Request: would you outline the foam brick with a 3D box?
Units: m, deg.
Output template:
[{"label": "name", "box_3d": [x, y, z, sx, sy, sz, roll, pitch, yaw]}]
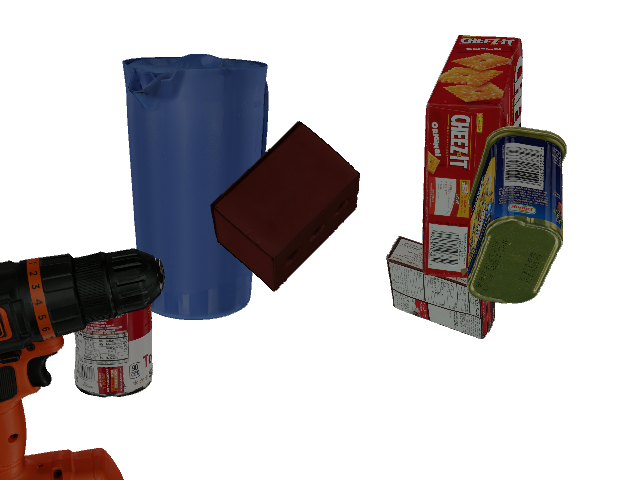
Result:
[{"label": "foam brick", "box_3d": [-0.020, -0.020, 0.637, 0.051, 0.078, 0.053, 39, -19, 16]}]

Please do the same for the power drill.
[{"label": "power drill", "box_3d": [-0.183, 0.099, 0.703, 0.184, 0.188, 0.057, -11, 25, -8]}]

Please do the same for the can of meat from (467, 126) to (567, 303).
[{"label": "can of meat", "box_3d": [0.137, -0.015, 0.756, 0.057, 0.084, 0.102, 9, -37, 1]}]

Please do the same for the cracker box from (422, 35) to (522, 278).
[{"label": "cracker box", "box_3d": [0.146, -0.084, 0.994, 0.072, 0.164, 0.213, 5, 27, 14]}]

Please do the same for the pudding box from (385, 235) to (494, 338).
[{"label": "pudding box", "box_3d": [0.129, 0.051, 1.141, 0.114, 0.039, 0.090, 18, -36, 23]}]

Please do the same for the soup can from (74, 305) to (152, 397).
[{"label": "soup can", "box_3d": [-0.176, 0.073, 0.901, 0.068, 0.102, 0.068, 2, 19, -1]}]

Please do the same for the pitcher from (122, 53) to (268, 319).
[{"label": "pitcher", "box_3d": [-0.112, -0.056, 1.020, 0.149, 0.243, 0.145, -2, 15, -14]}]
